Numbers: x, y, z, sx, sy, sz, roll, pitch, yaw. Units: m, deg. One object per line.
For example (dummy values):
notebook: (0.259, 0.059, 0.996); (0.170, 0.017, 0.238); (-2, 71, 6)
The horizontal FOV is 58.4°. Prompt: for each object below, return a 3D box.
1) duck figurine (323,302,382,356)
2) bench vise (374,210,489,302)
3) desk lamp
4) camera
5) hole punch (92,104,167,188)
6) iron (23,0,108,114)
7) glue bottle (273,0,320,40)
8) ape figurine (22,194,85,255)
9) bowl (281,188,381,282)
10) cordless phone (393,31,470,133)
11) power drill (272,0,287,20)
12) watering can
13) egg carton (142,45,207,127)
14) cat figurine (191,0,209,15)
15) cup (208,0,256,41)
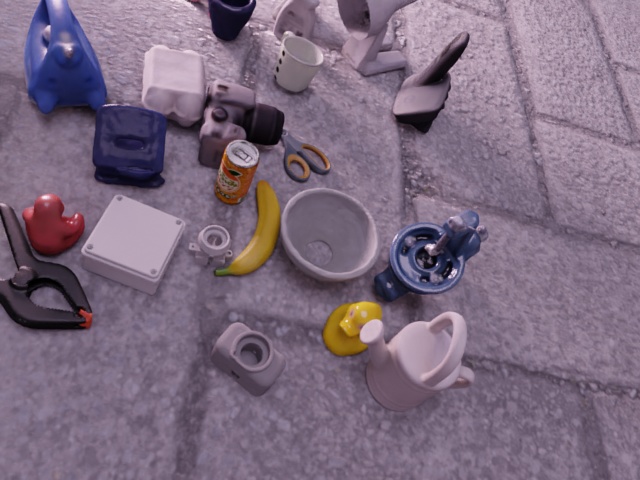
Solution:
duck figurine: (0.060, 0.121, 0.861); (0.105, 0.086, 0.077); (-31, 75, -34)
bench vise: (0.197, -0.001, 0.910); (0.121, 0.219, 0.208); (42, 54, 7)
desk lamp: (0.117, -0.447, 1.158); (0.204, 0.213, 0.118); (-22, 70, -31)
camera: (-0.130, -0.199, 0.971); (0.137, 0.100, 0.143); (10, 57, -16)
hole punch: (-0.288, -0.143, 0.877); (0.109, 0.091, 0.101); (4, 59, -20)
iron: (-0.413, -0.328, 0.908); (0.119, 0.141, 0.258); (-10, 64, -27)
glue bottle: (-0.035, -0.462, 1.129); (0.078, 0.173, 0.037); (32, 53, -1)
ape figurine: (-0.363, -0.028, 0.774); (0.078, 0.092, 0.076); (24, 54, -7)
bowl: (0.008, 0.003, 0.920); (0.168, 0.074, 0.167); (11, 57, -16)
cordless phone: (0.228, -0.321, 1.143); (0.094, 0.185, 0.147); (24, 54, -7)
power drill: (-0.026, -0.535, 1.155); (0.075, 0.208, 0.230); (30, 53, -2)
watering can: (0.138, 0.165, 0.799); (0.173, 0.194, 0.101); (4, 59, -20)
egg carton: (-0.249, -0.266, 0.983); (0.107, 0.069, 0.150); (4, 59, -20)
cat figurine: (-0.218, -0.519, 1.122); (0.128, 0.117, 0.067); (37, 53, 3)
cup: (-0.174, -0.446, 1.110); (0.092, 0.095, 0.118); (20, 54, -10)
